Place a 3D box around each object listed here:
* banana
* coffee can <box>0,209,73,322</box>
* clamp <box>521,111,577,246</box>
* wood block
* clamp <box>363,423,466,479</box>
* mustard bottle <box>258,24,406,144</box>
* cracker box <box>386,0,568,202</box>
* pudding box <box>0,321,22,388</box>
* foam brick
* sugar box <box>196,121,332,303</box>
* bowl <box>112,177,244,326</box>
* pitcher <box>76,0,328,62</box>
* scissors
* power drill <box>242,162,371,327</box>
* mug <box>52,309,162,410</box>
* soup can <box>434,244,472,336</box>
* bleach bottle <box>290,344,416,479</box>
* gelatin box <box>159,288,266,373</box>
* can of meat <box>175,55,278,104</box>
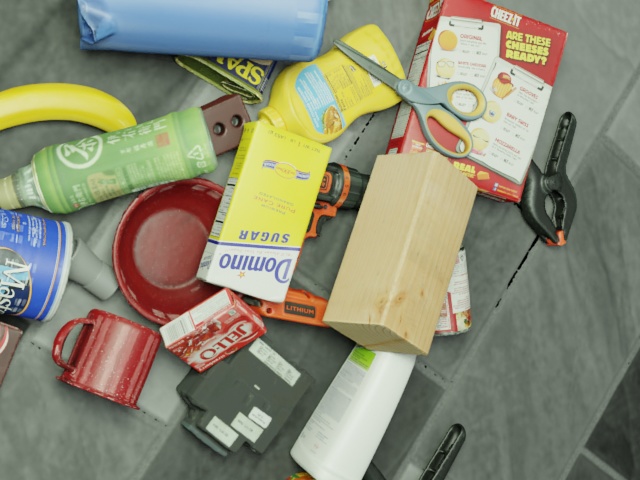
[{"bbox_3d":[-0.269,-0.126,1.089,0.197,0.037,0.069,6,92,-26],"label":"banana"},{"bbox_3d":[-0.324,0.018,1.038,0.140,0.103,0.103,14,89,-26],"label":"coffee can"},{"bbox_3d":[0.295,-0.081,1.364,0.120,0.039,0.171,-22,101,-16],"label":"clamp"},{"bbox_3d":[0.092,0.014,1.185,0.090,0.091,0.206,35,66,-41],"label":"wood block"},{"bbox_3d":[0.098,0.329,1.305,0.164,0.036,0.210,4,94,-26],"label":"clamp"},{"bbox_3d":[0.002,-0.162,1.204,0.191,0.058,0.096,-32,105,-20],"label":"mustard bottle"},{"bbox_3d":[0.184,-0.168,1.274,0.164,0.072,0.214,17,87,-15],"label":"cracker box"},{"bbox_3d":[-0.362,0.126,1.065,0.090,0.039,0.113,23,84,-25],"label":"pudding box"},{"bbox_3d":[-0.117,-0.120,1.154,0.078,0.051,0.053,-28,106,-21],"label":"foam brick"},{"bbox_3d":[-0.059,-0.028,1.129,0.093,0.048,0.176,18,85,-23],"label":"sugar box"},{"bbox_3d":[-0.151,0.012,1.147,0.161,0.055,0.162,-2,96,-26],"label":"bowl"},{"bbox_3d":[-0.116,-0.251,1.064,0.242,0.145,0.149,6,93,-5],"label":"pitcher"},{"bbox_3d":[0.112,-0.180,1.206,0.096,0.016,0.201,-46,103,-13],"label":"scissors"},{"bbox_3d":[-0.008,0.001,1.216,0.184,0.057,0.187,11,88,-29],"label":"power drill"},{"bbox_3d":[-0.223,0.118,1.101,0.117,0.093,0.081,30,76,-39],"label":"mug"},{"bbox_3d":[0.145,0.059,1.287,0.068,0.069,0.102,-9,98,-25],"label":"soup can"},{"bbox_3d":[0.062,0.162,1.228,0.068,0.103,0.251,31,87,-27],"label":"bleach bottle"},{"bbox_3d":[-0.111,0.096,1.121,0.089,0.030,0.073,-31,143,8],"label":"gelatin box"},{"bbox_3d":[-0.093,-0.208,1.156,0.102,0.058,0.084,29,80,-25],"label":"can of meat"}]
